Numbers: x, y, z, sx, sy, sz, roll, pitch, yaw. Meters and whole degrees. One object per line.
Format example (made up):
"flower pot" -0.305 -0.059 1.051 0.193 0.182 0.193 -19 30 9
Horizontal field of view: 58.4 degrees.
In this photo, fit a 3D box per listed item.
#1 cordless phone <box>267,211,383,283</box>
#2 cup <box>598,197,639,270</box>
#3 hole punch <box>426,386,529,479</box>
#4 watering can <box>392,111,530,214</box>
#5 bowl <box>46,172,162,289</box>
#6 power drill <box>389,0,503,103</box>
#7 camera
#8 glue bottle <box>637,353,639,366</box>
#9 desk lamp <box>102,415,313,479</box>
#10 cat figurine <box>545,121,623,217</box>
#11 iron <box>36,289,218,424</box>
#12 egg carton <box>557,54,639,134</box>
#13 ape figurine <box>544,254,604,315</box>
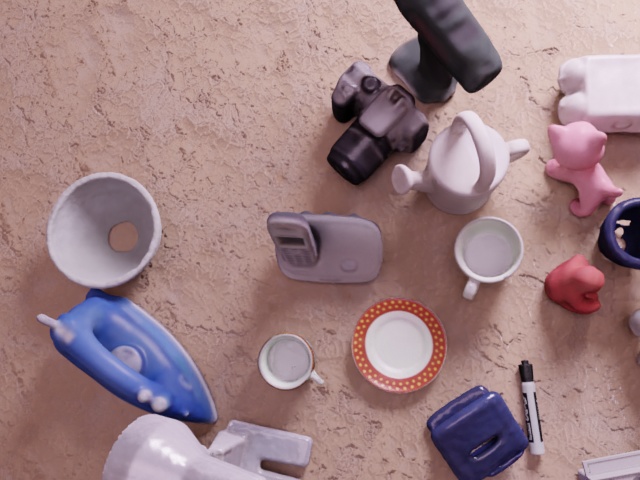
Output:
"cordless phone" 0.007 0.003 0.740 0.147 0.185 0.094 0 81 6
"cup" 0.411 -0.012 0.746 0.118 0.095 0.091 -45 79 -2
"hole punch" 0.204 0.251 0.729 0.108 0.091 0.101 -35 79 0
"watering can" 0.181 -0.095 0.732 0.173 0.194 0.101 -38 79 -1
"bowl" -0.300 -0.010 0.831 0.167 0.075 0.167 -1 81 6
"power drill" 0.141 -0.274 0.757 0.075 0.208 0.229 -39 79 -1
"camera" 0.062 -0.158 0.802 0.143 0.101 0.137 41 88 10
"glue bottle" 0.449 0.151 0.677 0.078 0.173 0.037 24 85 9
"desk lamp" -0.126 0.282 0.697 0.203 0.213 0.118 9 82 8
"cat figurine" 0.350 -0.102 0.754 0.067 0.118 0.128 -32 79 1
"iron" -0.255 0.171 0.765 0.258 0.141 0.119 35 86 10
"egg carton" 0.404 -0.199 0.788 0.150 0.069 0.107 0 81 6
"ape figurine" 0.338 0.056 0.744 0.076 0.092 0.078 7 82 7
